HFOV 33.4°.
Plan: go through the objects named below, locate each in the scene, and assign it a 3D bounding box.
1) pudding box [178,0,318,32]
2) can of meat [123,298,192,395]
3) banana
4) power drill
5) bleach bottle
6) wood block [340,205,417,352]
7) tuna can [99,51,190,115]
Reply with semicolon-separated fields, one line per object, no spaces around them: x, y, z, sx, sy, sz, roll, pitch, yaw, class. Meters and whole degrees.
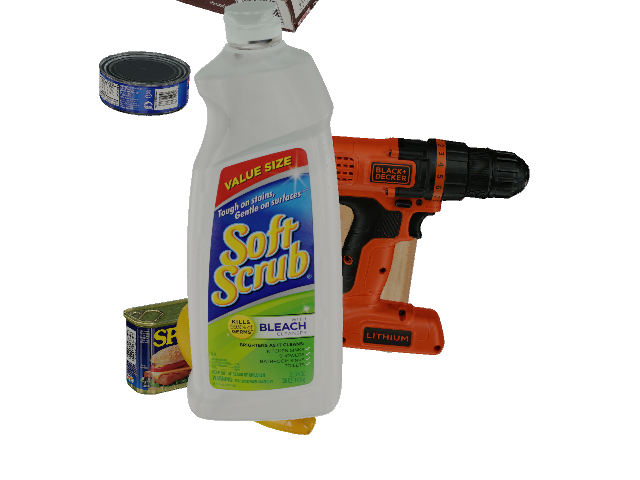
-0.047;-0.207;0.792;0.114;0.090;0.039;22;-28;22;pudding box
-0.165;0.116;1.175;0.101;0.084;0.058;-8;18;-36;can of meat
-0.071;0.092;0.840;0.069;0.037;0.198;-8;30;-22;banana
0.080;0.003;0.925;0.184;0.188;0.057;5;16;1;power drill
-0.040;-0.014;0.632;0.102;0.251;0.068;-1;26;4;bleach bottle
0.058;0.008;1.185;0.090;0.206;0.090;11;27;10;wood block
-0.167;-0.149;1.014;0.086;0.034;0.086;5;29;-3;tuna can
